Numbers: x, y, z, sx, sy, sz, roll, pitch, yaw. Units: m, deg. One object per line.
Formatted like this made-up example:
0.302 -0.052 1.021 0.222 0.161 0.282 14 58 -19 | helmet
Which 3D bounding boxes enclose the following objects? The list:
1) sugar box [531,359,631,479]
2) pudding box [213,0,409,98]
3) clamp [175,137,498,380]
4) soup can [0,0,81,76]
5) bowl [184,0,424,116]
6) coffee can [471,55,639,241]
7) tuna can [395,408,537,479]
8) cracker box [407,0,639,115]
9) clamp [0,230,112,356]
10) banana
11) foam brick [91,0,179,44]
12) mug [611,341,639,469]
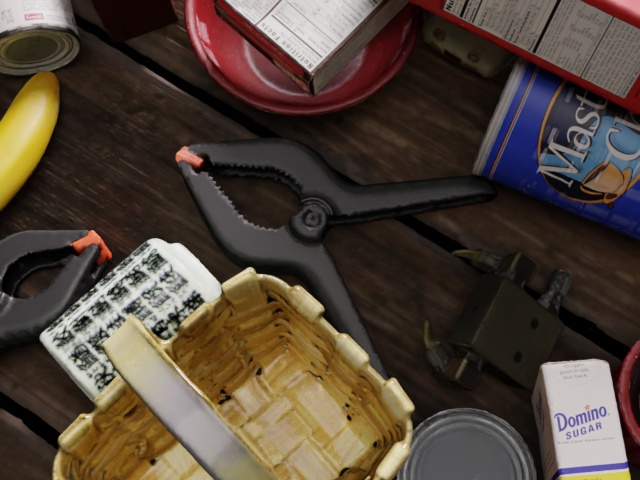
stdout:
0.158 0.165 0.618 0.048 0.093 0.176 -5 69 6 | sugar box
0.000 -0.162 0.692 0.090 0.039 0.113 42 81 11 | pudding box
-0.005 0.001 0.706 0.210 0.036 0.164 20 76 3 | clamp
-0.209 -0.175 0.745 0.068 0.068 0.102 -15 75 -3 | soup can
-0.010 -0.152 0.739 0.162 0.055 0.162 0 74 2 | bowl
0.181 -0.063 0.685 0.140 0.103 0.102 23 76 7 | coffee can
0.089 0.149 0.664 0.086 0.034 0.086 0 74 1 | tuna can
0.149 -0.180 0.652 0.214 0.072 0.164 28 52 8 | cracker box
-0.223 0.039 0.702 0.171 0.039 0.120 -38 71 -15 | clamp
-0.238 -0.038 0.713 0.070 0.037 0.197 42 72 18 | banana
-0.136 -0.181 0.739 0.053 0.078 0.051 -21 77 -4 | foam brick
0.230 0.097 0.650 0.117 0.081 0.093 -18 75 -4 | mug
